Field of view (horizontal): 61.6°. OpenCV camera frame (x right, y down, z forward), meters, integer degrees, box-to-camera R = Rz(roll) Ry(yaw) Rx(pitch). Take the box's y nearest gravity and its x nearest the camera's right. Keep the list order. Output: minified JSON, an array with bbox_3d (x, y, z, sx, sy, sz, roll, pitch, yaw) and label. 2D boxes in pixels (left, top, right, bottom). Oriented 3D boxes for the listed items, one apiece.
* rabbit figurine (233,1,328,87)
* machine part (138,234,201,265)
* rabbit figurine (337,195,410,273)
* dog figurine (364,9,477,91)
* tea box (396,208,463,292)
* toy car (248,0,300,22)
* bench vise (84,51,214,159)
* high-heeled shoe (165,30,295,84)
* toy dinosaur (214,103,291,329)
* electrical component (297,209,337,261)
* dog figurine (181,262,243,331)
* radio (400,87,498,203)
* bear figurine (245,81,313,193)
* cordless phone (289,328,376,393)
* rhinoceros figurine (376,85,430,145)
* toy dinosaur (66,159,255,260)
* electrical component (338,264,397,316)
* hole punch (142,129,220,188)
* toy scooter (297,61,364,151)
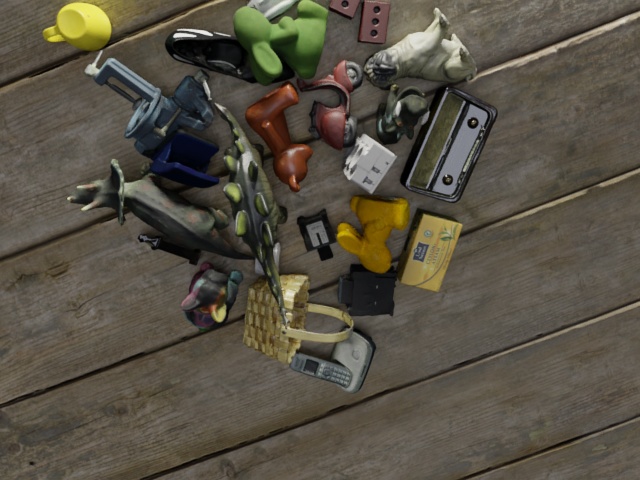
[{"bbox_3d":[-0.087,-0.378,1.036,0.170,0.121,0.159,10,88,-17],"label":"rabbit figurine"},{"bbox_3d":[-0.335,0.017,1.192,0.139,0.084,0.039,22,75,-19],"label":"machine part"},{"bbox_3d":[0.118,-0.009,1.185,0.162,0.122,0.173,1,108,1],"label":"rabbit figurine"},{"bbox_3d":[0.207,-0.352,1.109,0.190,0.121,0.172,-36,103,22],"label":"dog figurine"},{"bbox_3d":[0.247,0.023,1.229,0.098,0.068,0.169,13,106,-8],"label":"tea box"},{"bbox_3d":[-0.055,-0.504,1.056,0.202,0.056,0.073,-31,106,5],"label":"toy car"},{"bbox_3d":[-0.337,-0.280,1.062,0.240,0.129,0.223,33,123,-31],"label":"bench vise"},{"bbox_3d":[-0.170,-0.356,1.047,0.249,0.145,0.086,11,107,-5],"label":"high-heeled shoe"},{"bbox_3d":[-0.133,-0.055,1.100,0.105,0.198,0.470,-19,98,5],"label":"toy dinosaur"},{"bbox_3d":[-0.003,-0.004,1.216,0.075,0.048,0.119,-15,106,2],"label":"electrical component"},{"bbox_3d":[-0.243,0.139,1.155,0.108,0.219,0.191,22,103,-7],"label":"dog figurine"},{"bbox_3d":[0.276,-0.200,1.160,0.131,0.073,0.229,19,105,-9],"label":"radio"},{"bbox_3d":[-0.064,-0.208,1.110,0.132,0.120,0.195,-31,107,9],"label":"bear figurine"},{"bbox_3d":[0.029,0.273,1.285,0.184,0.089,0.146,16,105,-4],"label":"cordless phone"},{"bbox_3d":[0.161,-0.249,1.083,0.073,0.190,0.112,20,78,-9],"label":"rhinoceros figurine"},{"bbox_3d":[-0.305,-0.047,1.109,0.405,0.192,0.131,28,105,-10],"label":"toy dinosaur"},{"bbox_3d":[0.109,0.118,1.255,0.134,0.058,0.114,0,105,-5],"label":"electrical component"},{"bbox_3d":[-0.275,-0.147,1.094,0.116,0.092,0.142,-28,151,37],"label":"hole punch"},{"bbox_3d":[0.015,-0.280,1.120,0.135,0.075,0.183,4,105,-3],"label":"toy scooter"}]
